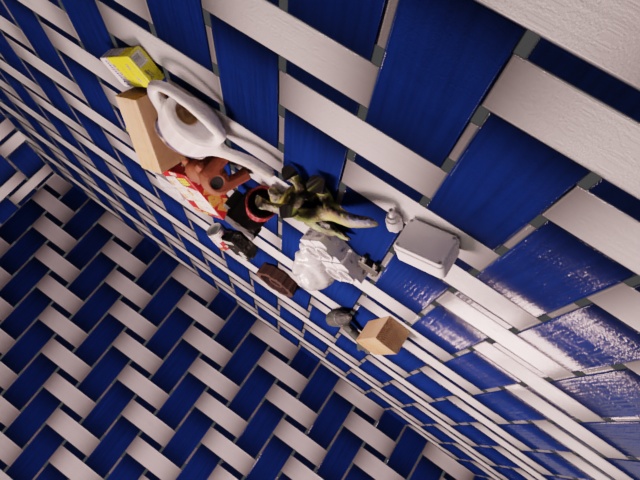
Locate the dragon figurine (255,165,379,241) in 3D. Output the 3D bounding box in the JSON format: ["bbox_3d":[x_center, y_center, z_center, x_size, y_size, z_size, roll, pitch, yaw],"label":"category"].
[{"bbox_3d":[0.004,-0.062,1.238,0.414,0.122,0.240,26,176,34],"label":"dragon figurine"}]

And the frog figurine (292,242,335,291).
[{"bbox_3d":[-0.013,0.073,1.515,0.137,0.125,0.156,3,147,-2],"label":"frog figurine"}]

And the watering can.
[{"bbox_3d":[-0.277,-0.246,1.244,0.345,0.105,0.223,40,161,-17],"label":"watering can"}]
